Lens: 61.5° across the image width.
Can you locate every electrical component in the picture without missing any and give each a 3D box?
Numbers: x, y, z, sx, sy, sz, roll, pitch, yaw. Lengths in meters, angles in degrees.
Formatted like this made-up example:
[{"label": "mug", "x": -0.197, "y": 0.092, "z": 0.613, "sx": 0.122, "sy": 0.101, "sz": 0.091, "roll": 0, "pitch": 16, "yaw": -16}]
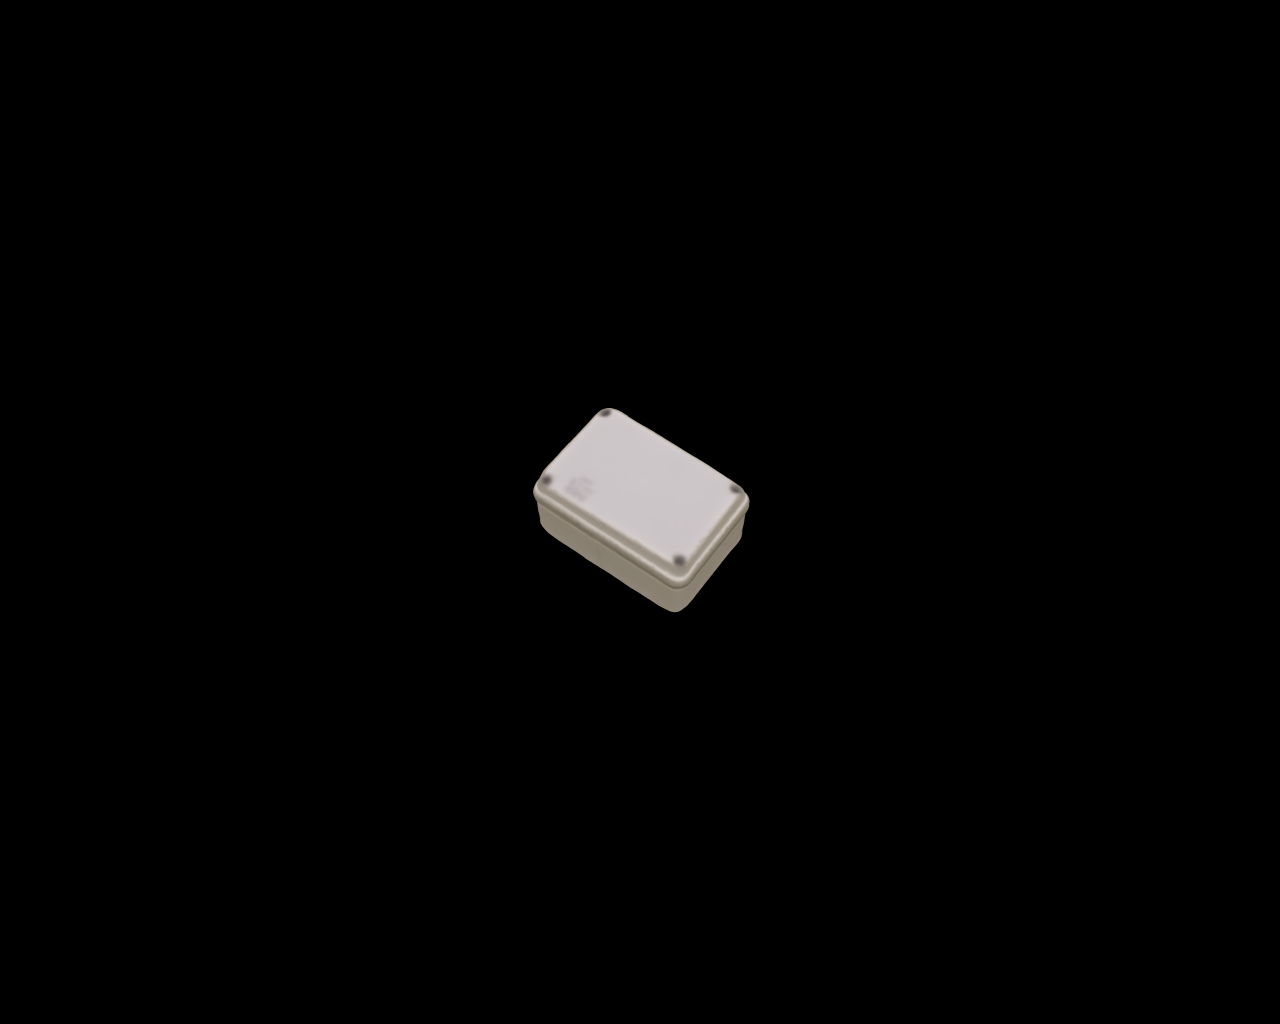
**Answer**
[{"label": "electrical component", "x": 0.001, "y": -0.003, "z": 0.650, "sx": 0.113, "sy": 0.078, "sz": 0.057, "roll": 32, "pitch": -26, "yaw": 18}]
